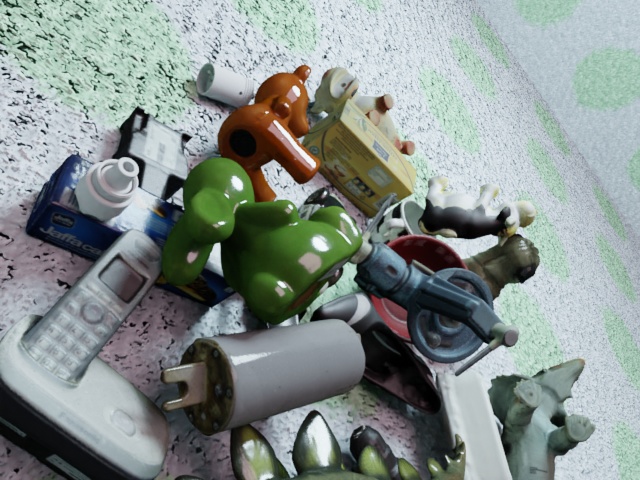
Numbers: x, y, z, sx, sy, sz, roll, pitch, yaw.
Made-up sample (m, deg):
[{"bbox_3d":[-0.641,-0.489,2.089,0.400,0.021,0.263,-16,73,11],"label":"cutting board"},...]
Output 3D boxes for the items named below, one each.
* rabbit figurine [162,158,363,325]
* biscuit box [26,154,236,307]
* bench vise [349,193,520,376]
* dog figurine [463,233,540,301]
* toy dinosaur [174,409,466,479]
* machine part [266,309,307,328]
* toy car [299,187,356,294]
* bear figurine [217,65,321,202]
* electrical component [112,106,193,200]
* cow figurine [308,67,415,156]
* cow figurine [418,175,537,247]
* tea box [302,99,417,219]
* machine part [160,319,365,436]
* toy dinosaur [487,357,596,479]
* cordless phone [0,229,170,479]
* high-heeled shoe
[{"bbox_3d":[-0.075,-0.003,0.505,0.170,0.121,0.159,45,34,12],"label":"rabbit figurine"},{"bbox_3d":[-0.168,-0.002,0.523,0.202,0.063,0.059,29,46,-33],"label":"biscuit box"},{"bbox_3d":[0.140,0.070,0.648,0.129,0.241,0.223,-43,107,-9],"label":"bench vise"},{"bbox_3d":[0.249,0.086,0.836,0.121,0.190,0.172,32,45,-31],"label":"dog figurine"},{"bbox_3d":[0.003,0.246,0.451,0.471,0.105,0.199,11,36,-38],"label":"toy dinosaur"},{"bbox_3d":[-0.043,0.103,0.607,0.084,0.039,0.139,32,32,-38],"label":"machine part"},{"bbox_3d":[-0.001,-0.002,0.717,0.073,0.056,0.202,46,31,-18],"label":"toy car"},{"bbox_3d":[-0.054,-0.146,0.720,0.132,0.120,0.196,53,31,-13],"label":"bear figurine"},{"bbox_3d":[-0.181,-0.077,0.575,0.074,0.048,0.119,23,49,-37],"label":"electrical component"},{"bbox_3d":[0.063,-0.203,0.902,0.085,0.127,0.194,-54,127,-25],"label":"cow figurine"},{"bbox_3d":[0.238,-0.034,0.812,0.068,0.168,0.098,84,23,-49],"label":"cow figurine"},{"bbox_3d":[0.063,-0.124,0.851,0.169,0.098,0.068,43,39,-22],"label":"tea box"},{"bbox_3d":[-0.037,0.118,0.488,0.243,0.079,0.079,3,63,-49],"label":"machine part"},{"bbox_3d":[0.303,0.340,0.762,0.131,0.192,0.405,12,61,9],"label":"toy dinosaur"},{"bbox_3d":[-0.159,0.089,0.430,0.146,0.089,0.184,45,44,-17],"label":"cordless phone"},{"bbox_3d":[0.073,0.149,0.647,0.145,0.086,0.248,53,11,26],"label":"high-heeled shoe"}]
